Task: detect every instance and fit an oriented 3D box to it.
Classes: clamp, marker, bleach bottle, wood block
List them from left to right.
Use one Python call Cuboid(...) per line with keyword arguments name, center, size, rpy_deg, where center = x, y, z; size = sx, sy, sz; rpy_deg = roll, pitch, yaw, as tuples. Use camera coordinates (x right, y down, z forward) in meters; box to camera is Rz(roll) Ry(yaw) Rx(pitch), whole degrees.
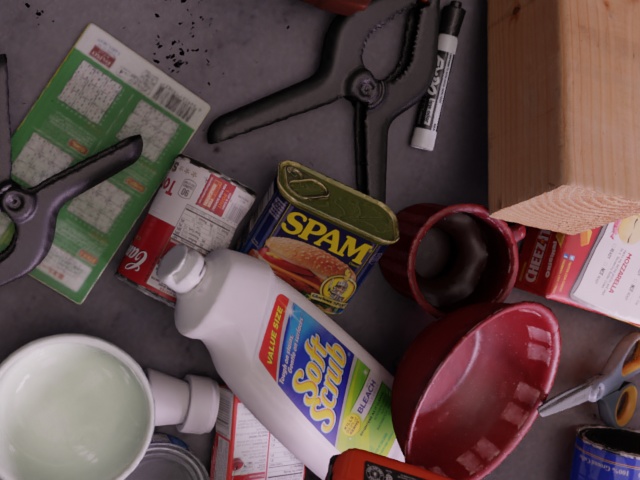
Cuboid(name="clamp", center=(-0.218, -0.039, 0.740), size=(0.120, 0.039, 0.171), rpy_deg=(39, 84, -14))
Cuboid(name="bleach bottle", center=(-0.027, 0.094, 0.777), size=(0.250, 0.068, 0.102), rpy_deg=(44, 65, -32))
Cuboid(name="clamp", center=(0.020, -0.118, 0.826), size=(0.164, 0.036, 0.210), rpy_deg=(26, 91, -21))
Cuboid(name="marker", center=(0.095, -0.133, 0.859), size=(0.020, 0.020, 0.121), rpy_deg=(12, 93, -20))
Cuboid(name="wood block", center=(0.188, -0.119, 0.812), size=(0.090, 0.091, 0.206), rpy_deg=(11, 72, -28))

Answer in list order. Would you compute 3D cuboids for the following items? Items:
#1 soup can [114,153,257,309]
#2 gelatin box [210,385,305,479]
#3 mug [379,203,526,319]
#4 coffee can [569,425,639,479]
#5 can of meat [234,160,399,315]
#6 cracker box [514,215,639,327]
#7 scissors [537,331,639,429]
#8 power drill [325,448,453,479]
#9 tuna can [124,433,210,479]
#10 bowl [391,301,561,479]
Cuboid(name="soup can", center=(-0.098, -0.004, 0.785), size=(0.068, 0.069, 0.102), rpy_deg=(28, 87, -20))
Cuboid(name="gelatin box", center=(-0.047, 0.156, 0.834), size=(0.073, 0.030, 0.089), rpy_deg=(1, 97, -36))
Cuboid(name="mug", center=(0.107, 0.009, 0.847), size=(0.117, 0.082, 0.093), rpy_deg=(-27, 104, -13))
Cuboid(name="coffee can", center=(0.261, 0.241, 0.917), size=(0.102, 0.103, 0.140), rpy_deg=(6, 95, -19))
Cuboid(name="can of meat", center=(-0.005, 0.001, 0.805), size=(0.102, 0.057, 0.084), rpy_deg=(24, 120, -16))
Cuboid(name="cracker box", center=(0.287, -0.006, 0.912), size=(0.213, 0.072, 0.164), rpy_deg=(16, 92, -21))
Cuboid(name="scissors", center=(0.230, 0.139, 0.892), size=(0.201, 0.016, 0.096), rpy_deg=(-27, 123, -44))
Cuboid(name="power drill", center=(0.036, 0.235, 0.768), size=(0.184, 0.057, 0.188), rpy_deg=(19, 131, -14))
Cuboid(name="tuna can", center=(-0.128, 0.192, 0.817), size=(0.086, 0.034, 0.086), rpy_deg=(-2, 97, -18))
Cuboid(name="bowl", center=(0.104, 0.105, 0.785), size=(0.161, 0.055, 0.162), rpy_deg=(-24, 130, -32))
